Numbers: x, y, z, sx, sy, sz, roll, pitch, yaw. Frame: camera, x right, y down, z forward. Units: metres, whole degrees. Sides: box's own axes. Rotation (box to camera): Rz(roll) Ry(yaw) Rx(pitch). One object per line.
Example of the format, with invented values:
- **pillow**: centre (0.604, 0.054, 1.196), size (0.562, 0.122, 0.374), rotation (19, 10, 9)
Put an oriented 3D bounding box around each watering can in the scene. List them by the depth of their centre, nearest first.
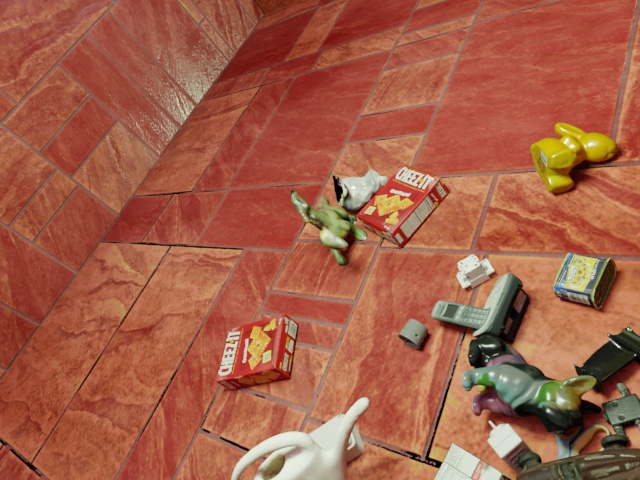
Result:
- **watering can**: centre (-0.005, 0.449, 1.002), size (0.345, 0.222, 0.106), rotation (-32, 19, 13)

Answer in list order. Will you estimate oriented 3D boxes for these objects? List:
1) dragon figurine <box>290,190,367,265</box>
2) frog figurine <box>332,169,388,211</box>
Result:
- **dragon figurine**: centre (0.005, -0.075, 1.497), size (0.121, 0.239, 0.418), rotation (-43, 39, 9)
- **frog figurine**: centre (0.130, -0.157, 1.595), size (0.160, 0.121, 0.139), rotation (-8, 16, -16)
